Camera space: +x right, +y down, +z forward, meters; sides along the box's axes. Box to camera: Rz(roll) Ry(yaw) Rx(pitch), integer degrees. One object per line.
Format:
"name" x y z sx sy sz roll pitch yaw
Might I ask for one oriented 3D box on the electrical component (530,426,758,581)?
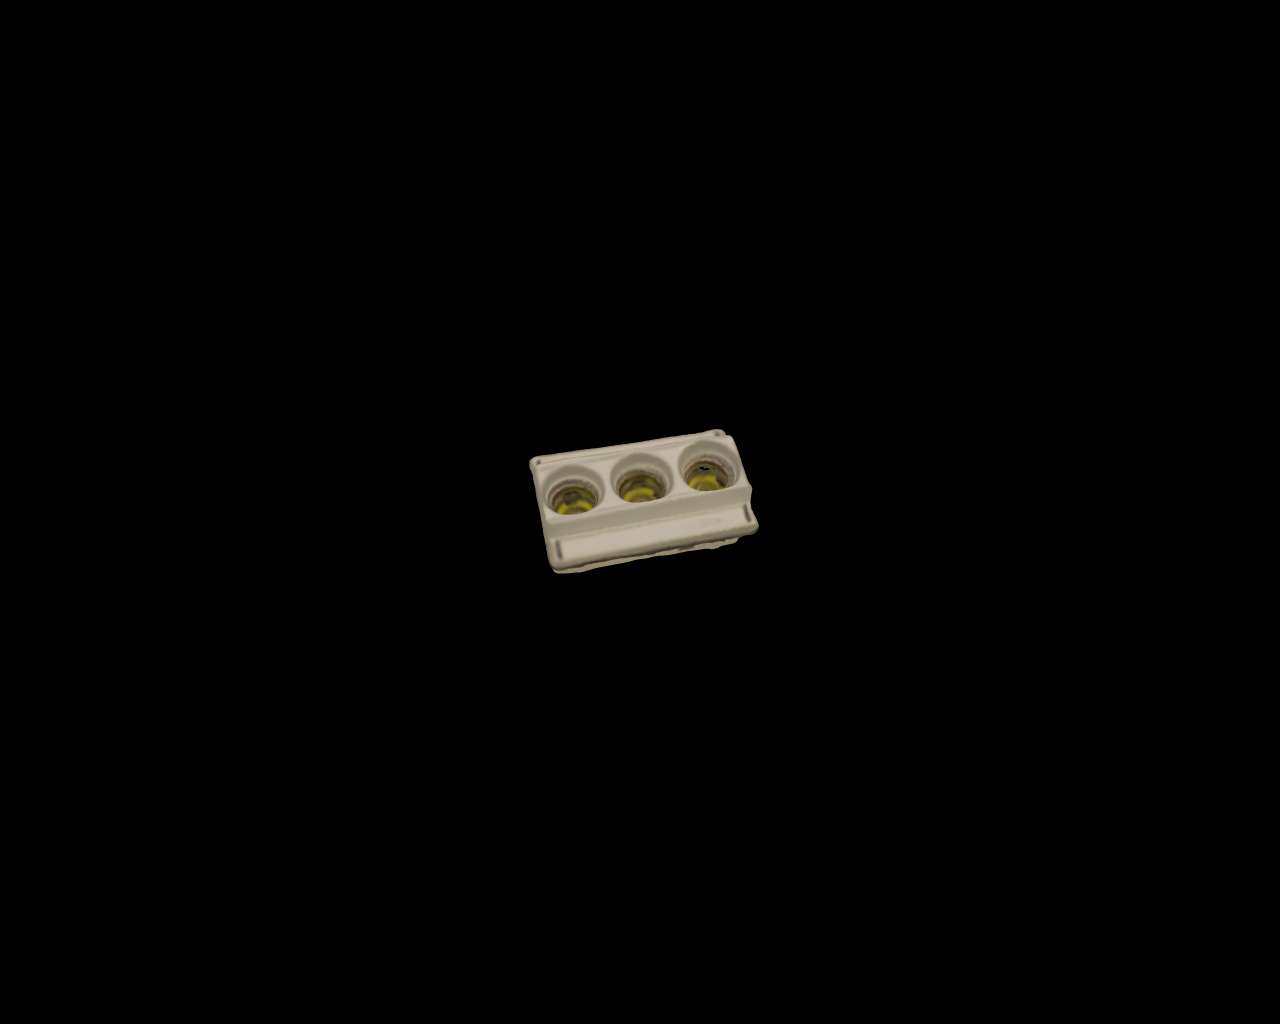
"electrical component" 0.001 -0.003 0.650 0.121 0.079 0.063 -10 -36 -8
